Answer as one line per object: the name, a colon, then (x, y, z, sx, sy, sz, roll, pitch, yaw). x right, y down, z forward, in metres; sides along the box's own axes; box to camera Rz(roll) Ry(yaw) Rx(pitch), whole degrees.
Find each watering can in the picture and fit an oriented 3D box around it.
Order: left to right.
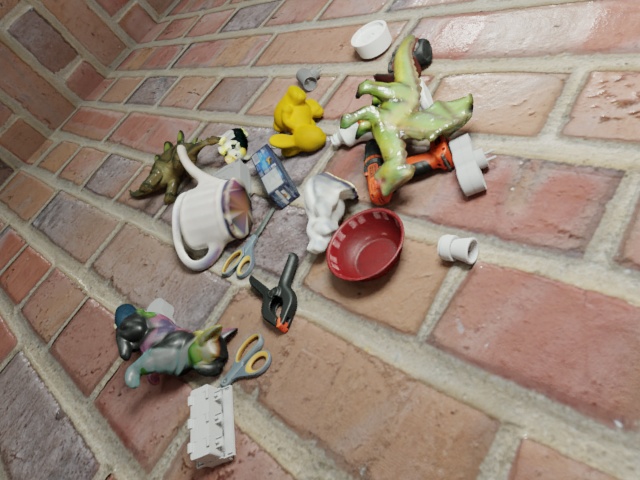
watering can: (-0.278, -0.101, 1.278, 0.223, 0.103, 0.352, -13, 73, 23)

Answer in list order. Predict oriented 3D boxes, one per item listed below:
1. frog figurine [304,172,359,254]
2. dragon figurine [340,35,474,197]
frog figurine: (0.003, -0.053, 1.062, 0.160, 0.122, 0.137, -57, 9, -5)
dragon figurine: (0.194, -0.270, 1.052, 0.244, 0.120, 0.415, 20, 70, 29)
